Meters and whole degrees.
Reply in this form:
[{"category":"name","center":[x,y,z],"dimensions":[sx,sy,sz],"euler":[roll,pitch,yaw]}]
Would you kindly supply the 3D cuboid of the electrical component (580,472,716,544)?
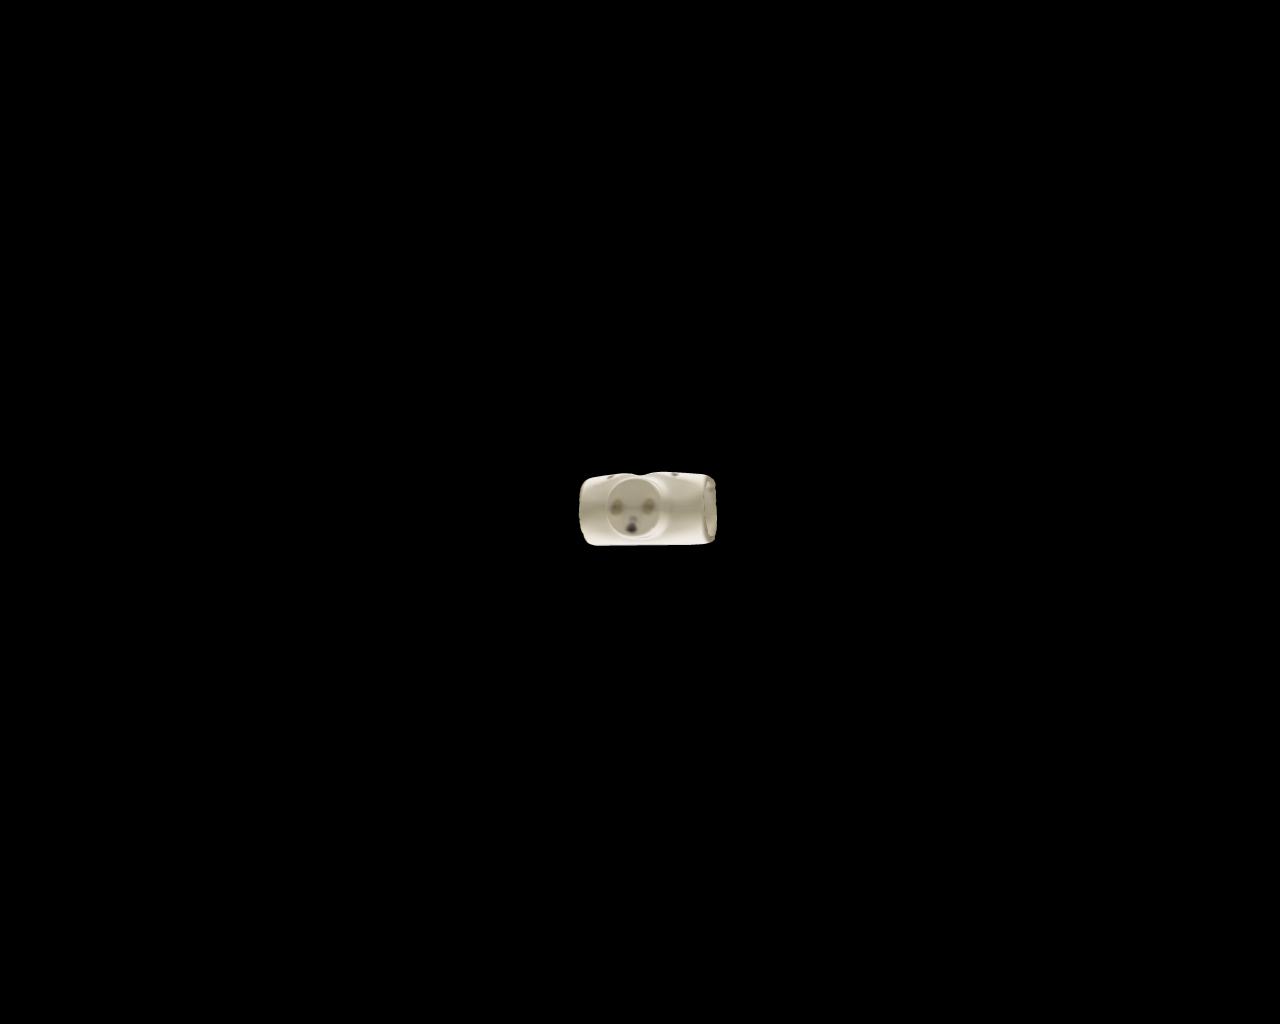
[{"category":"electrical component","center":[0.001,-0.003,0.650],"dimensions":[0.077,0.043,0.079],"euler":[-1,-3,15]}]
